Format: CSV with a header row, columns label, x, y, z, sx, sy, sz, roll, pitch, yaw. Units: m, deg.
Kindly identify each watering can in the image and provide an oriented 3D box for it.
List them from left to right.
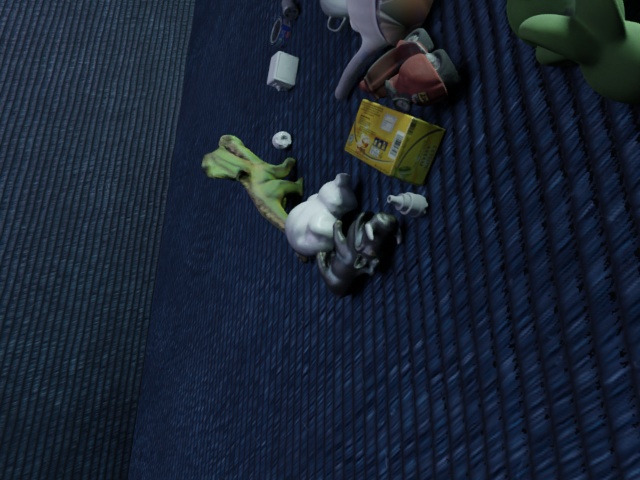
label,x,y,z,sx,sy,sz,roll,pitch,yaw
watering can,0.105,-0.401,0.931,0.228,0.104,0.341,-125,40,-55

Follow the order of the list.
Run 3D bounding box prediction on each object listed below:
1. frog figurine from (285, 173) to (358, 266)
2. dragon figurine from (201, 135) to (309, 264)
label,x,y,z,sx,sy,sz,roll,pitch,yaw
frog figurine,0.003,-0.048,0.948,0.140,0.122,0.156,-85,8,-58
dragon figurine,-0.155,-0.118,1.156,0.120,0.241,0.420,-57,31,27
